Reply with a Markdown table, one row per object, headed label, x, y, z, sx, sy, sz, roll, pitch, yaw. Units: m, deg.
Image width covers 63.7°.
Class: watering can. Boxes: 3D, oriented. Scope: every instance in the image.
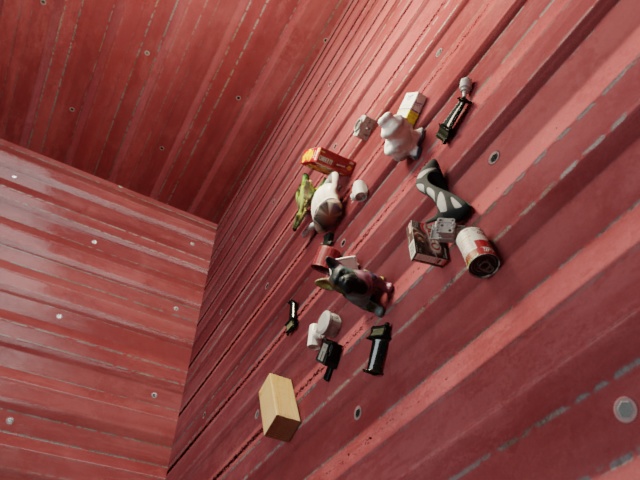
| label | x | y | z | sx | sy | sz | roll | pitch | yaw |
| --- | --- | --- | --- | --- | --- | --- | --- | --- | --- |
| watering can | 0.006 | -0.104 | 2.056 | 0.104 | 0.341 | 0.229 | 17 | 28 | -15 |

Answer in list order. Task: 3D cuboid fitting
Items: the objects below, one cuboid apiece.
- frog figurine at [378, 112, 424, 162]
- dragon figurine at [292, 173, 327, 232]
| label | x | y | z | sx | sy | sz | roll | pitch | yaw |
| --- | --- | --- | --- | --- | --- | --- | --- | --- | --- |
| frog figurine | 0.239 | -0.328 | 1.629 | 0.158 | 0.138 | 0.123 | 24 | -2 | -19 |
| dragon figurine | -0.077 | -0.142 | 2.216 | 0.122 | 0.248 | 0.401 | 24 | -36 | 1 |
